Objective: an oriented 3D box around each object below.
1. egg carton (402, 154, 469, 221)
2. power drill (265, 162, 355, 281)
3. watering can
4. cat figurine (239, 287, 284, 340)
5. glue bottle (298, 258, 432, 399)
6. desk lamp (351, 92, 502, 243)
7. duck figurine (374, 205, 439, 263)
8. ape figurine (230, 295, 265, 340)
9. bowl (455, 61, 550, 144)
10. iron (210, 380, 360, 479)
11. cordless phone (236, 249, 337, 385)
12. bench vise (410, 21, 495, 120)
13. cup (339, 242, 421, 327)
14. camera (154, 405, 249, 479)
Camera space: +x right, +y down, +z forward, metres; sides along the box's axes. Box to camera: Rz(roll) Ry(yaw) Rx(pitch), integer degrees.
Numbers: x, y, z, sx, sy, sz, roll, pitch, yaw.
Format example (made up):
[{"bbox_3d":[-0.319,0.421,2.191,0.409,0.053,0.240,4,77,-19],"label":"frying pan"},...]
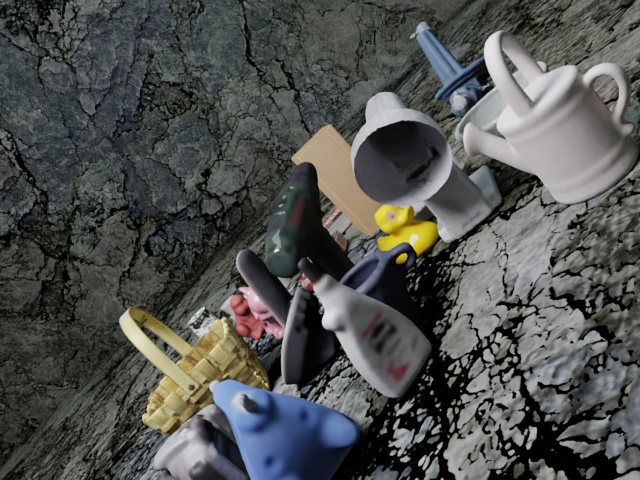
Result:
[{"bbox_3d":[0.170,-0.080,0.934,0.150,0.069,0.107,-43,13,8],"label":"egg carton"},{"bbox_3d":[0.008,0.003,0.862,0.075,0.208,0.230,-36,15,33],"label":"power drill"},{"bbox_3d":[0.234,-0.136,0.616,0.172,0.194,0.101,-39,14,25],"label":"watering can"},{"bbox_3d":[-0.099,0.119,1.043,0.067,0.118,0.127,-49,13,-17],"label":"cat figurine"},{"bbox_3d":[0.038,0.082,0.592,0.078,0.173,0.037,-52,15,-28],"label":"glue bottle"},{"bbox_3d":[0.136,-0.100,0.769,0.118,0.214,0.203,-39,14,23],"label":"desk lamp"},{"bbox_3d":[0.117,-0.016,0.861,0.104,0.086,0.078,-30,19,49],"label":"duck figurine"},{"bbox_3d":[-0.147,0.149,1.158,0.078,0.092,0.076,-45,13,-2],"label":"ape figurine"},{"bbox_3d":[0.293,-0.188,0.875,0.167,0.075,0.167,-42,13,12],"label":"bowl"},{"bbox_3d":[-0.066,0.199,0.624,0.119,0.141,0.257,-50,13,-21],"label":"iron"},{"bbox_3d":[-0.064,0.103,0.825,0.094,0.185,0.147,-42,13,14],"label":"cordless phone"},{"bbox_3d":[0.254,-0.303,1.035,0.121,0.220,0.207,-41,13,14],"label":"bench vise"},{"bbox_3d":[0.084,0.066,0.679,0.117,0.095,0.091,-42,13,13],"label":"cup"},{"bbox_3d":[-0.170,0.297,0.738,0.137,0.101,0.143,-45,13,1],"label":"camera"}]
